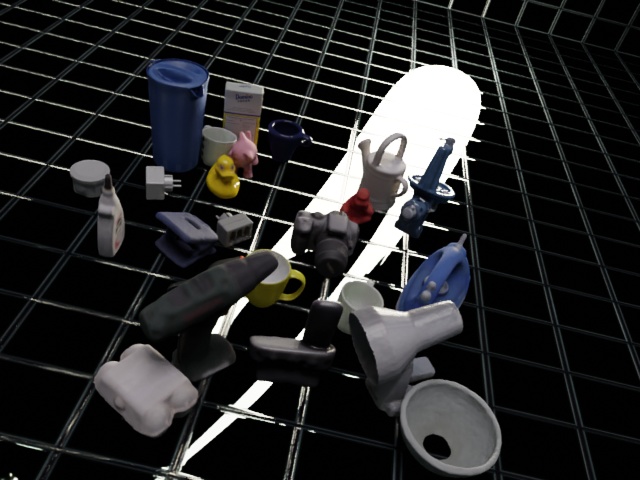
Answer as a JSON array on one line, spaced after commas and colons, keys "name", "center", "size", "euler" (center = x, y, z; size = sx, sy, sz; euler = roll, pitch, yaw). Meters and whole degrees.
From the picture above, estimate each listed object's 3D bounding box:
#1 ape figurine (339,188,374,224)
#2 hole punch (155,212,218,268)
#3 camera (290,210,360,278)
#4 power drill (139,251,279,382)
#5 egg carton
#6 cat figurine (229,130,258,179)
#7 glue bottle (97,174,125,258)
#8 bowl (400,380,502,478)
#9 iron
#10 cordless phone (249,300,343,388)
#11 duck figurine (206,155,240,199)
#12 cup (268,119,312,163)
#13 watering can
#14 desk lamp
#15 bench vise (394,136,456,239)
[{"name": "ape figurine", "center": [0.090, -0.081, 1.331], "size": [0.077, 0.092, 0.076], "euler": [19, 40, 5]}, {"name": "hole punch", "center": [-0.267, -0.016, 1.148], "size": [0.108, 0.091, 0.101], "euler": [36, 44, 24]}, {"name": "camera", "center": [0.011, 0.004, 1.202], "size": [0.143, 0.101, 0.137], "euler": [11, 40, -5]}, {"name": "power drill", "center": [-0.175, 0.125, 0.921], "size": [0.230, 0.208, 0.075], "euler": [-22, 52, -35]}, {"name": "egg carton", "center": [-0.268, 0.230, 0.880], "size": [0.150, 0.069, 0.107], "euler": [33, 43, 21]}, {"name": "cat figurine", "center": [-0.182, -0.214, 1.382], "size": [0.067, 0.118, 0.128], "euler": [11, 40, -5]}, {"name": "glue bottle", "center": [-0.399, -0.052, 1.086], "size": [0.037, 0.173, 0.078], "euler": [9, 40, -7]}, {"name": "bowl", "center": [0.200, 0.314, 0.922], "size": [0.167, 0.075, 0.167], "euler": [9, 40, -7]}, {"name": "iron", "center": [0.227, 0.095, 1.132], "size": [0.118, 0.141, 0.259], "euler": [28, 42, 16]}, {"name": "cordless phone", "center": [-0.039, 0.153, 0.949], "size": [0.148, 0.185, 0.094], "euler": [5, 41, -11]}, {"name": "duck figurine", "center": [-0.223, -0.158, 1.330], "size": [0.078, 0.086, 0.104], "euler": [-6, 44, -23]}, {"name": "cup", "center": [-0.080, -0.243, 1.465], "size": [0.117, 0.095, 0.092], "euler": [20, 40, 6]}, {"name": "watering can", "center": [0.151, -0.179, 1.384], "size": [0.172, 0.194, 0.101], "euler": [29, 42, 17]}, {"name": "desk lamp", "center": [0.137, 0.187, 0.941], "size": [0.204, 0.213, 0.117], "euler": [-6, 44, -23]}, {"name": "bench vise", "center": [0.261, -0.119, 1.328], "size": [0.121, 0.220, 0.207], "euler": [17, 40, 3]}]
